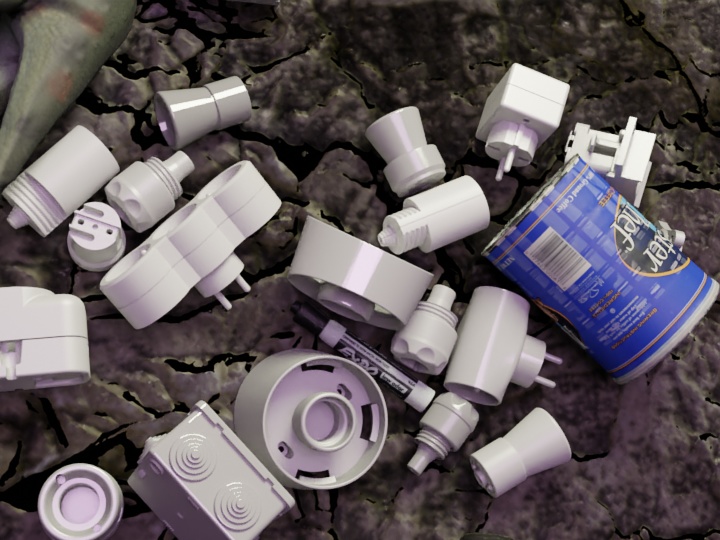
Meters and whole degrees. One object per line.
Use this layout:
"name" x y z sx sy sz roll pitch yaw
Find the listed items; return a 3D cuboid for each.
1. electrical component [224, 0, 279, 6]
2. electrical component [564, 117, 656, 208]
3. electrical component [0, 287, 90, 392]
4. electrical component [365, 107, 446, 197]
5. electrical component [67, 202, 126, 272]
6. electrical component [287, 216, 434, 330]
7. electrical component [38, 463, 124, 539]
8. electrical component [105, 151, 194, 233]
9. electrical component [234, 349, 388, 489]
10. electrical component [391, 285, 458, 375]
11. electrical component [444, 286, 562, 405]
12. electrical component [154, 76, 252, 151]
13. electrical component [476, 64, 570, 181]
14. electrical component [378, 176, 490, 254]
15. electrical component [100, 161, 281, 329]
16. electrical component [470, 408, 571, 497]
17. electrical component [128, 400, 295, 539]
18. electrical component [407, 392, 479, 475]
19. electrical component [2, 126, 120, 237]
"electrical component" -0.101 -0.290 0.831 0.089 0.061 0.150 3 74 -11
"electrical component" 0.191 -0.083 0.833 0.064 0.081 0.042 16 70 17
"electrical component" -0.230 0.047 0.714 0.095 0.053 0.059 -4 76 -13
"electrical component" 0.035 -0.089 0.813 0.045 0.045 0.055 -23 81 -17
"electrical component" -0.183 -0.024 0.747 0.040 0.046 0.040 3 74 -11
"electrical component" 0.000 0.000 0.756 0.099 0.099 0.064 25 77 -4
"electrical component" -0.182 0.153 0.698 0.055 0.047 0.055 3 74 -11
"electrical component" -0.147 -0.060 0.767 0.062 0.043 0.043 -42 86 -20
"electrical component" -0.033 0.104 0.748 0.099 0.064 0.099 2 84 -21
"electrical component" 0.051 0.041 0.781 0.043 0.043 0.062 26 70 -4
"electrical component" 0.110 0.062 0.788 0.079 0.043 0.077 22 72 -5
"electrical component" -0.113 -0.118 0.793 0.065 0.044 0.044 -21 80 -22
"electrical component" 0.119 -0.105 0.824 0.047 0.065 0.076 21 71 -6
"electrical component" 0.051 -0.036 0.803 0.081 0.043 0.043 -22 80 -17
"electrical component" -0.107 -0.006 0.757 0.138 0.052 0.073 -44 110 -19
"electrical component" 0.112 0.133 0.770 0.065 0.044 0.044 -28 82 -13
"electrical component" -0.099 0.142 0.693 0.099 0.099 0.048 47 58 3
"electrical component" 0.056 0.118 0.765 0.035 0.035 0.061 39 73 0
"electrical component" -0.213 -0.059 0.752 0.043 0.043 0.081 44 71 2
